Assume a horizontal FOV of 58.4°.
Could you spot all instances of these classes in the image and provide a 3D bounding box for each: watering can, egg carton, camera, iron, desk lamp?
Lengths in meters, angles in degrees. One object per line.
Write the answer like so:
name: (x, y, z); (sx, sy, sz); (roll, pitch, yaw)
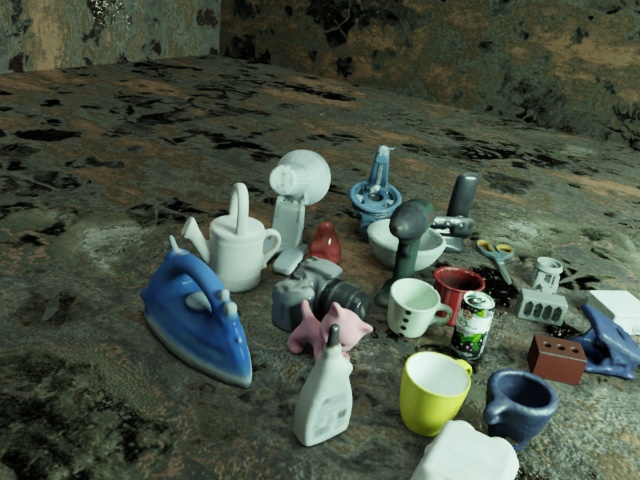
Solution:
watering can: (-0.160, -0.009, 1.048); (0.173, 0.194, 0.100); (-12, 32, -35)
egg carton: (0.171, 0.283, 0.681); (0.107, 0.069, 0.151); (20, 28, 23)
camera: (0.009, 0.097, 0.984); (0.136, 0.101, 0.143); (22, 29, 27)
iron: (-0.177, 0.100, 0.879); (0.119, 0.141, 0.257); (-16, 34, -39)
desk lamp: (-0.061, -0.069, 1.177); (0.117, 0.213, 0.203); (13, 26, 11)

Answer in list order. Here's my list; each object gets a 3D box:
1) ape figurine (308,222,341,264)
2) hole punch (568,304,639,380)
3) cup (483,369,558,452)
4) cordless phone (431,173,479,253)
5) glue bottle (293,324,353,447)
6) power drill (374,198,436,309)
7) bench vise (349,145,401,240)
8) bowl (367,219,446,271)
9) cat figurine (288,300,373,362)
ape figurine: (0.011, 0.004, 1.186); (0.078, 0.092, 0.075); (-14, 33, -37)
hole punch: (0.492, 0.170, 0.978); (0.101, 0.091, 0.108); (8, 26, 2)
cup: (0.252, 0.239, 0.764); (0.118, 0.095, 0.091); (-13, 32, -36)
cordless phone: (0.283, -0.071, 1.310); (0.148, 0.185, 0.094); (1, 26, -13)
glue bottle: (0.010, 0.180, 0.729); (0.078, 0.173, 0.037); (-11, 31, -33)
power drill: (0.158, 0.021, 1.057); (0.075, 0.208, 0.230); (15, 27, 16)
bench vise: (0.124, -0.133, 1.354); (0.121, 0.220, 0.207); (2, 26, -12)
bowl: (0.177, 0.021, 1.218); (0.167, 0.075, 0.167); (6, 26, -3)
cat figurine: (0.014, 0.137, 0.882); (0.127, 0.118, 0.067); (27, 32, 35)
